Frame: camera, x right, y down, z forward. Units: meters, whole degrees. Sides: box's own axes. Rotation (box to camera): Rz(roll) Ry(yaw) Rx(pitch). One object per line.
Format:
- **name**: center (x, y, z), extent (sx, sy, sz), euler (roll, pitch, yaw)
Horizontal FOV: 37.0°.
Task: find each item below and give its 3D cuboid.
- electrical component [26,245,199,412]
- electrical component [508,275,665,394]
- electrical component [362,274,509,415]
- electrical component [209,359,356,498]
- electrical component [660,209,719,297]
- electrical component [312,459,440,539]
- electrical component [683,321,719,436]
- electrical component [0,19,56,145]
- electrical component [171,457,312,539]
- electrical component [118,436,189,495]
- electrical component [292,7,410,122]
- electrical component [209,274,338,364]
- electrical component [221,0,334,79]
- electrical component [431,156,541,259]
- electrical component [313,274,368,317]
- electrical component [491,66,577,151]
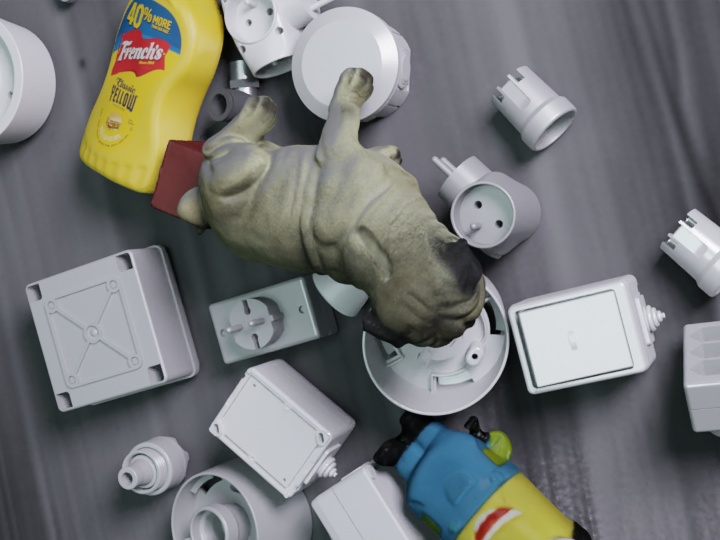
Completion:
- **electrical component**: center (-0.196, 0.047, 0.855), extent (0.109, 0.056, 0.108), euler (-17, 87, 22)
- **electrical component**: center (0.154, 0.042, 0.715), extent (0.096, 0.061, 0.061), euler (-15, 88, 22)
- **electrical component**: center (0.054, 0.043, 0.746), extent (0.099, 0.064, 0.099), euler (3, 107, 9)
- **electrical component**: center (-0.050, 0.119, 0.801), extent (0.096, 0.061, 0.061), euler (38, 106, 15)
- **electrical component**: center (0.224, -0.012, 0.697), extent (0.046, 0.040, 0.040), euler (44, 108, 19)
- **electrical component**: center (0.016, 0.190, 0.779), extent (0.061, 0.062, 0.096), euler (-36, 81, 19)
- **electrical component**: center (0.237, 0.081, 0.688), extent (0.047, 0.065, 0.076), euler (-8, 120, 21)
- **electrical component**: center (-0.300, -0.153, 0.879), extent (0.108, 0.060, 0.108), euler (2, 94, 21)
- **electrical component**: center (-0.095, 0.197, 0.836), extent (0.099, 0.064, 0.099), euler (1, 92, 35)
- **electrical component**: center (-0.166, 0.157, 0.848), extent (0.043, 0.062, 0.043), euler (2, 94, 21)
- **electrical component**: center (-0.004, -0.144, 0.769), extent (0.080, 0.051, 0.080), euler (2, 95, 21)
- **electrical component**: center (-0.072, 0.038, 0.796), extent (0.083, 0.076, 0.047), euler (-17, 88, 22)
- **electrical component**: center (-0.056, -0.192, 0.789), extent (0.079, 0.044, 0.077), euler (-22, 86, 22)
- **electrical component**: center (0.080, -0.050, 0.729), extent (0.079, 0.077, 0.044), euler (44, 108, 13)
- **electrical component**: center (0.000, 0.000, 0.781), extent (0.055, 0.045, 0.045), euler (-43, 78, 18)
- **electrical component**: center (0.117, -0.110, 0.731), extent (0.040, 0.040, 0.046), euler (-47, 71, 18)
